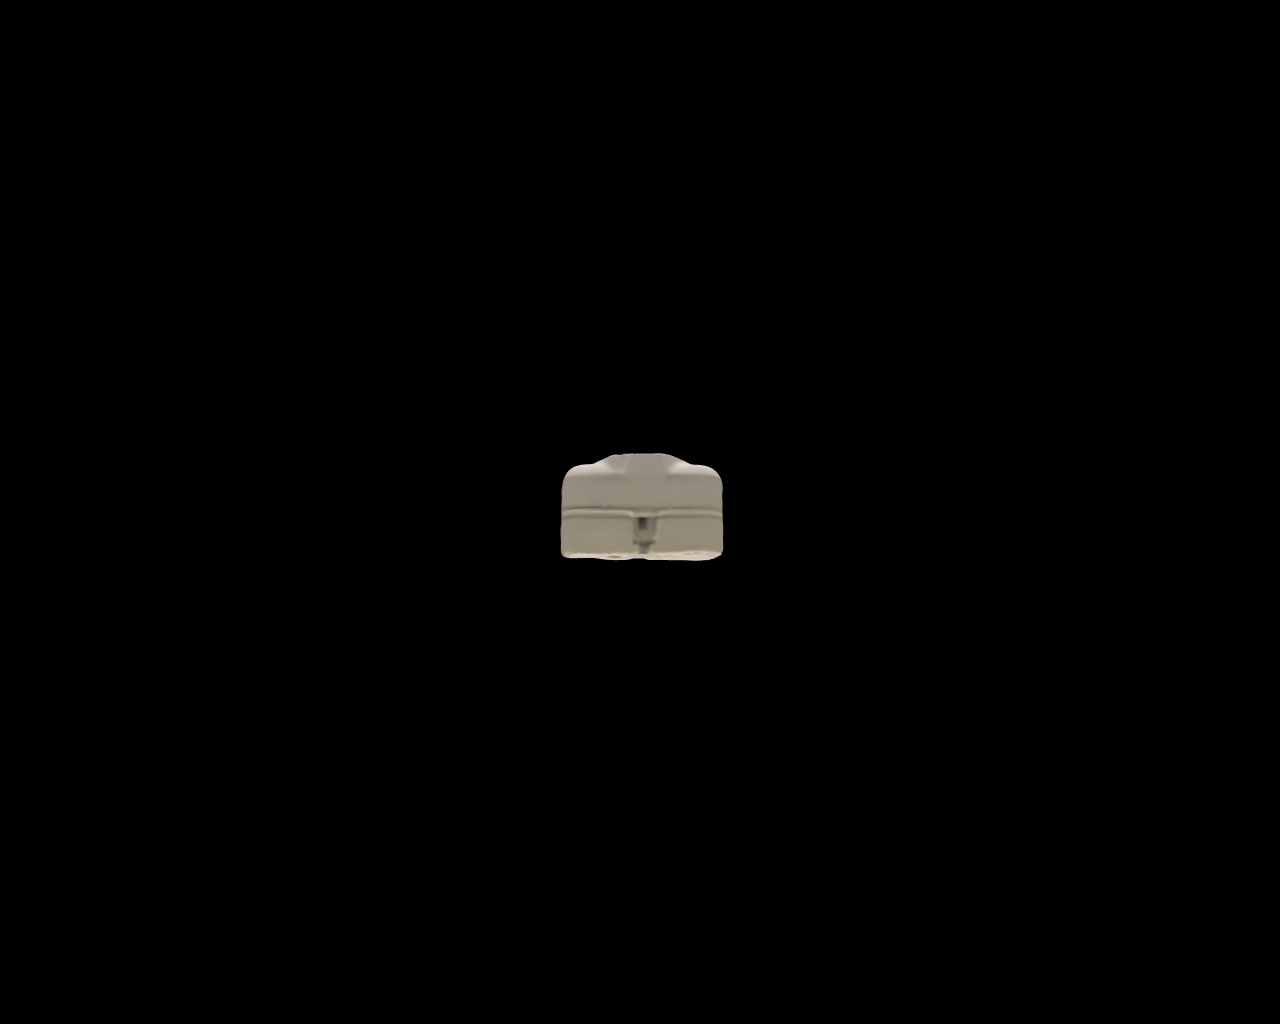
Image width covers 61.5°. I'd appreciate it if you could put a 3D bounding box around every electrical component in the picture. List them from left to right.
[{"bbox_3d":[0.001,-0.003,0.650,0.095,0.059,0.053,1,-7,-5],"label":"electrical component"}]
